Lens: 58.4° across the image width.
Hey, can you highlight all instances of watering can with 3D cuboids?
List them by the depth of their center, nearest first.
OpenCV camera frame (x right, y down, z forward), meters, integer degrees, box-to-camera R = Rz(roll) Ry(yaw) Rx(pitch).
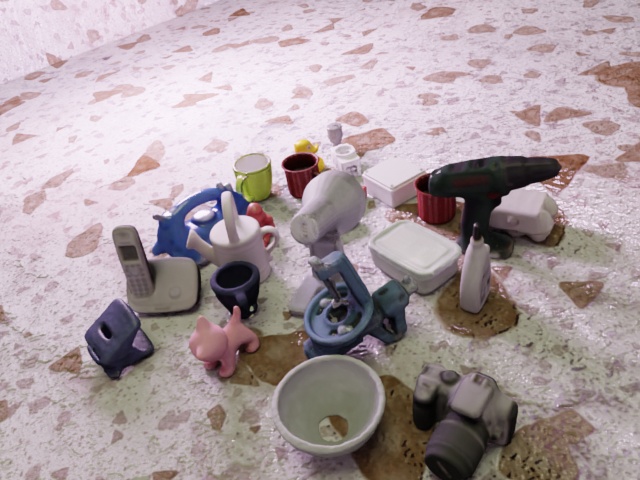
[{"bbox_3d":[-0.171,-0.003,1.121,0.173,0.194,0.100,-24,39,-17],"label":"watering can"}]

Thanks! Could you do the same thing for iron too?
[{"bbox_3d":[-0.248,-0.054,1.248,0.118,0.142,0.259,24,49,37],"label":"iron"}]

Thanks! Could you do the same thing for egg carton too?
[{"bbox_3d":[0.397,-0.053,1.156,0.149,0.069,0.107,12,43,26],"label":"egg carton"}]

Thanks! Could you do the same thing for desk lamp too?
[{"bbox_3d":[0.010,0.004,1.054,0.117,0.214,0.203,6,40,20],"label":"desk lamp"}]

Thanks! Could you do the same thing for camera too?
[{"bbox_3d":[0.184,0.250,0.789,0.142,0.101,0.137,17,45,31],"label":"camera"}]

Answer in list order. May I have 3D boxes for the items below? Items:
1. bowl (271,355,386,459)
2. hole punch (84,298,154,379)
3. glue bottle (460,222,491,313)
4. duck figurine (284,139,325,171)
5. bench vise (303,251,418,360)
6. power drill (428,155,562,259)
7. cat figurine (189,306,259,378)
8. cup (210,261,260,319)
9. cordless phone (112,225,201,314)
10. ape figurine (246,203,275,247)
[{"bbox_3d":[0.016,0.255,0.843,0.167,0.075,0.167,-6,38,5],"label":"bowl"},{"bbox_3d":[-0.366,0.174,1.024,0.101,0.091,0.108,-32,42,-26],"label":"hole punch"},{"bbox_3d":[0.268,0.041,0.979,0.037,0.173,0.078,15,44,30],"label":"glue bottle"},{"bbox_3d":[-0.045,-0.214,1.453,0.104,0.086,0.077,-8,37,3],"label":"duck figurine"},{"bbox_3d":[0.054,0.086,0.932,0.208,0.220,0.121,-34,43,-27],"label":"bench vise"},{"bbox_3d":[0.321,-0.067,1.077,0.229,0.209,0.076,5,40,19],"label":"power drill"},{"bbox_3d":[-0.169,0.166,0.965,0.067,0.118,0.128,16,45,31],"label":"cat figurine"},{"bbox_3d":[-0.144,0.107,1.055,0.092,0.095,0.117,-19,38,-11],"label":"cup"},{"bbox_3d":[-0.312,0.050,1.093,0.147,0.185,0.094,-6,38,6],"label":"cordless phone"},{"bbox_3d":[-0.137,-0.038,1.243,0.078,0.092,0.076,-29,41,-22],"label":"ape figurine"}]
